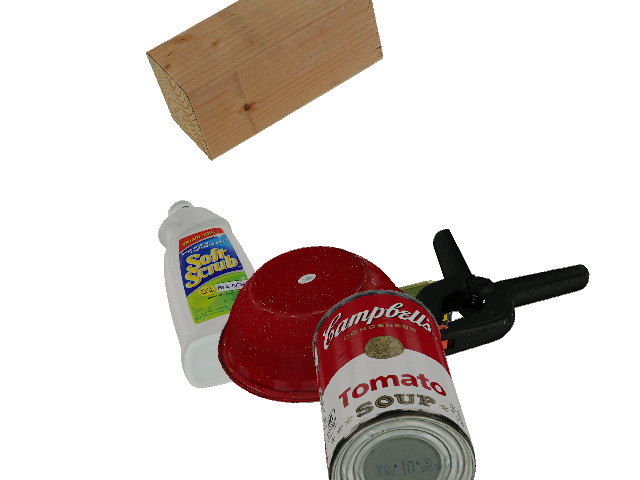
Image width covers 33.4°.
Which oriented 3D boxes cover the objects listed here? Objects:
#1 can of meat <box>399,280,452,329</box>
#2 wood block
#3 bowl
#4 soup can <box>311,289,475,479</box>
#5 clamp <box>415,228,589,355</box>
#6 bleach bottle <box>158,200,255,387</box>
[{"bbox_3d":[0.117,0.106,1.341,0.101,0.084,0.058,-12,30,-27],"label":"can of meat"},{"bbox_3d":[-0.052,-0.182,1.050,0.206,0.091,0.090,-32,49,-13],"label":"wood block"},{"bbox_3d":[-0.006,0.052,0.831,0.162,0.055,0.162,-8,33,5],"label":"bowl"},{"bbox_3d":[0.033,0.079,0.516,0.068,0.068,0.102,0,29,-5],"label":"soup can"},{"bbox_3d":[0.143,0.049,1.028,0.165,0.036,0.209,19,33,32],"label":"clamp"},{"bbox_3d":[-0.120,0.039,1.092,0.102,0.068,0.251,-13,38,-15],"label":"bleach bottle"}]
